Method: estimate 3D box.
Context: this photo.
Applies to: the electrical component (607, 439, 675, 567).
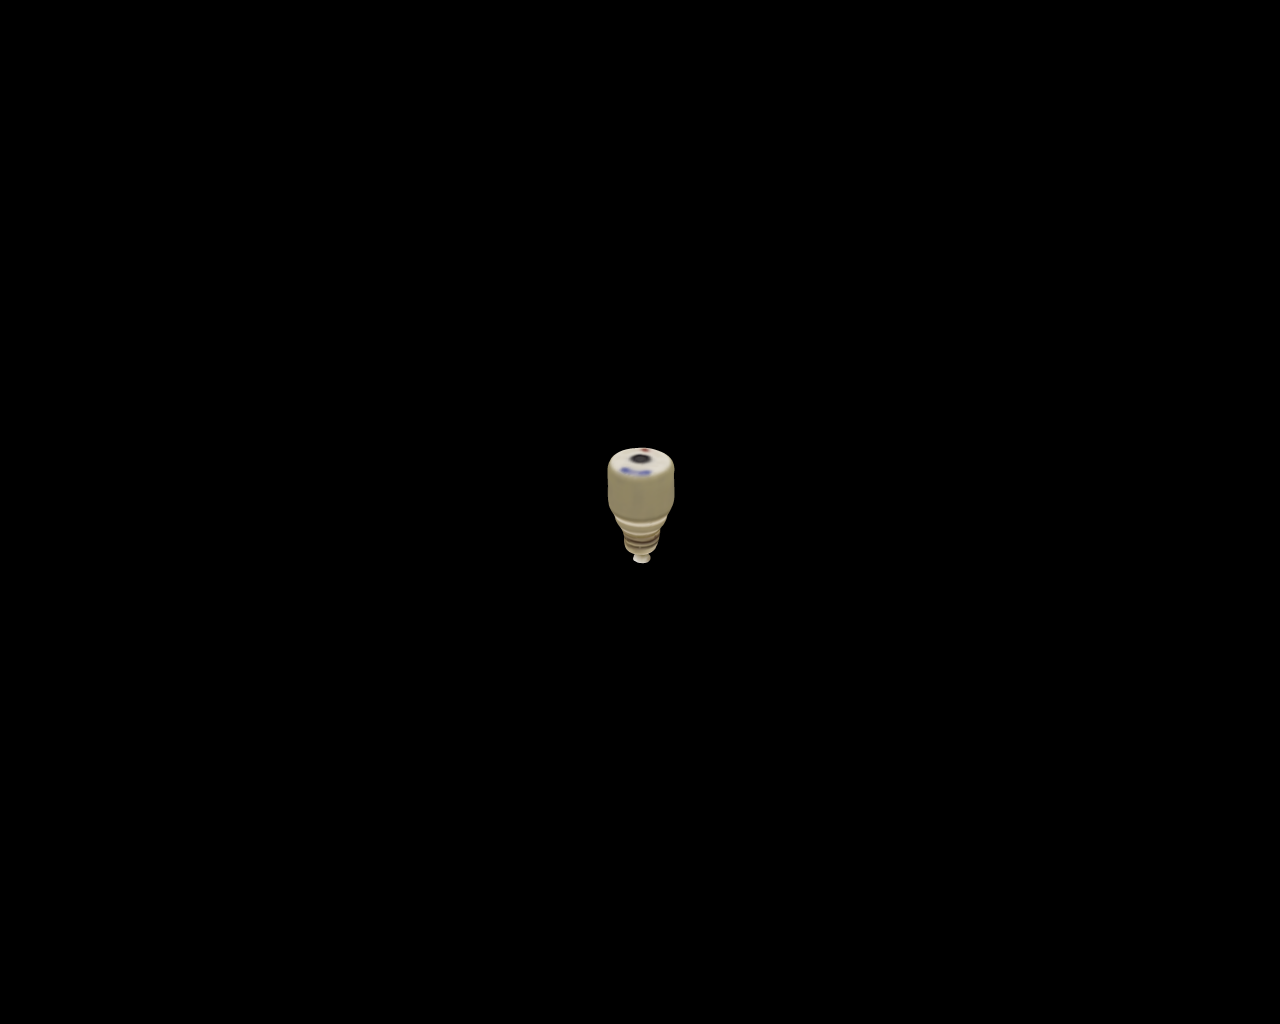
[{"bbox_3d":[0.001,-0.003,0.650,0.040,0.078,0.040,0,31,0],"label":"electrical component"}]
